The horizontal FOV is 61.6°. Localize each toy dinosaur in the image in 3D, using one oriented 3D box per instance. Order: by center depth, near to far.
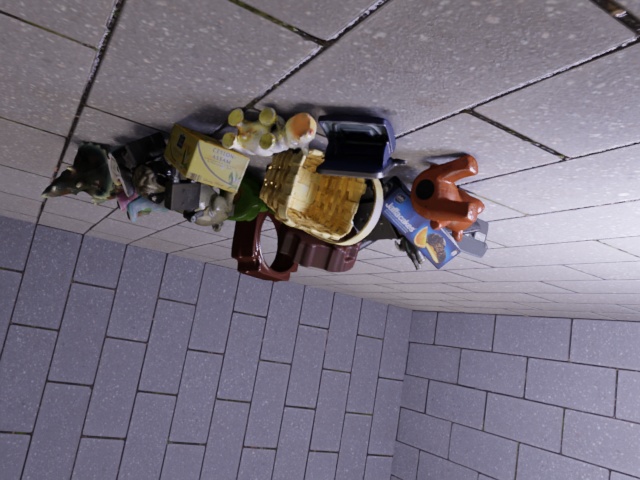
[{"bbox_3d":[-0.438,-0.129,1.289,0.404,0.131,0.192,10,172,-35],"label":"toy dinosaur"}]

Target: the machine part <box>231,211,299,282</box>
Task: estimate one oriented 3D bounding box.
[{"bbox_3d":[-0.136,0.003,1.443,0.087,0.201,0.201,0,165,34],"label":"machine part"}]

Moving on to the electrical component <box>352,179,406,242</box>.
[{"bbox_3d":[0.116,-0.062,1.113,0.115,0.058,0.134,-8,122,44],"label":"electrical component"}]

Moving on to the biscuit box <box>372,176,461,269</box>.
[{"bbox_3d":[0.187,-0.032,1.040,0.202,0.063,0.059,42,-163,-24],"label":"biscuit box"}]

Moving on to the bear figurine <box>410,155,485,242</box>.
[{"bbox_3d":[0.251,-0.065,0.971,0.132,0.120,0.195,-4,164,40],"label":"bear figurine"}]

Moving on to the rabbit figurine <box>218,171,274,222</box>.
[{"bbox_3d":[-0.149,-0.104,1.226,0.159,0.121,0.170,0,-175,19],"label":"rabbit figurine"}]

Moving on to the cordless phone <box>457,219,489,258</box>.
[{"bbox_3d":[0.299,-0.012,1.302,0.146,0.088,0.184,17,171,-34],"label":"cordless phone"}]

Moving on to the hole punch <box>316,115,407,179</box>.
[{"bbox_3d":[0.058,-0.150,0.836,0.142,0.092,0.116,4,-163,17],"label":"hole punch"}]

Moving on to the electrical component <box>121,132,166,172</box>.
[{"bbox_3d":[-0.334,-0.172,1.035,0.075,0.047,0.119,-29,-172,-23],"label":"electrical component"}]

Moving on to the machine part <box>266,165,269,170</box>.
[{"bbox_3d":[-0.049,-0.126,1.140,0.139,0.039,0.084,15,177,-33],"label":"machine part"}]

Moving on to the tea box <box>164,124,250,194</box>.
[{"bbox_3d":[-0.203,-0.145,0.941,0.098,0.068,0.170,16,-170,-34],"label":"tea box"}]

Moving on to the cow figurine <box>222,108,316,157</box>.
[{"bbox_3d":[-0.066,-0.165,0.863,0.168,0.068,0.098,7,175,32],"label":"cow figurine"}]

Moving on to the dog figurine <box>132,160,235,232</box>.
[{"bbox_3d":[-0.273,-0.080,1.066,0.121,0.172,0.190,-26,-177,35],"label":"dog figurine"}]

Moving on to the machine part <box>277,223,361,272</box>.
[{"bbox_3d":[-0.002,-0.003,1.099,0.179,0.056,0.179,12,-153,-6],"label":"machine part"}]

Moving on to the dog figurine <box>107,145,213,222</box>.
[{"bbox_3d":[-0.339,-0.132,1.187,0.219,0.191,0.109,-20,-152,-34],"label":"dog figurine"}]

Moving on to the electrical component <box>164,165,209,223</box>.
[{"bbox_3d":[-0.244,-0.085,0.999,0.045,0.102,0.078,25,-163,40],"label":"electrical component"}]

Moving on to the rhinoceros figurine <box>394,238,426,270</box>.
[{"bbox_3d":[0.228,0.010,1.288,0.112,0.073,0.190,51,176,6],"label":"rhinoceros figurine"}]

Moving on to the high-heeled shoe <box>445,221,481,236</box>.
[{"bbox_3d":[0.214,-0.044,1.187,0.249,0.086,0.145,21,162,-3],"label":"high-heeled shoe"}]
